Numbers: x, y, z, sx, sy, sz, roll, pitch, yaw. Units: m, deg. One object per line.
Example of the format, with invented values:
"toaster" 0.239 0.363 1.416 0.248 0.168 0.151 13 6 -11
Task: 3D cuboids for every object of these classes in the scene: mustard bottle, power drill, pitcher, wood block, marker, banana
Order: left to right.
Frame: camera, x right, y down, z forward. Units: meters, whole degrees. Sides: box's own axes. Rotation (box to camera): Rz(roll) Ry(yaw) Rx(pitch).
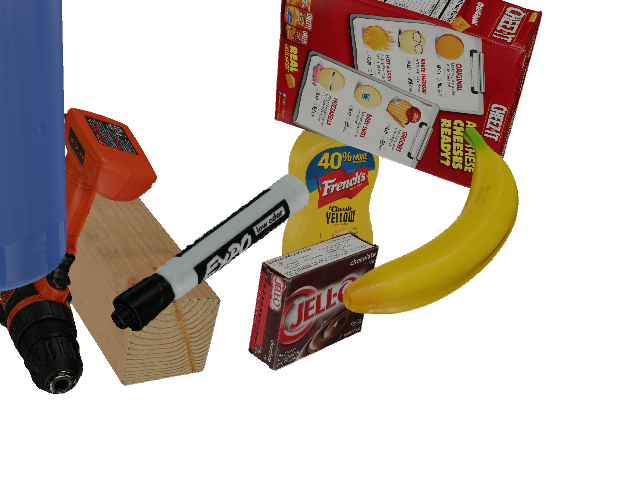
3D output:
"pitcher" -0.231 -0.089 0.672 0.149 0.243 0.145 -4 26 -11
"power drill" -0.200 0.004 0.848 0.057 0.188 0.185 16 25 -39
"wood block" -0.192 0.039 1.063 0.090 0.091 0.206 -6 35 -35
"marker" -0.051 0.005 0.506 0.020 0.020 0.120 0 31 49
"mustard bottle" 0.013 -0.064 1.105 0.096 0.192 0.058 -4 21 -24
"banana" 0.090 -0.003 0.742 0.070 0.037 0.197 24 49 19

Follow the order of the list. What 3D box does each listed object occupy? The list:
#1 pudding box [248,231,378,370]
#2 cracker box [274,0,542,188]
"pudding box" -0.006 0.049 0.908 0.039 0.090 0.113 31 35 32
"cracker box" 0.071 -0.152 0.942 0.214 0.164 0.072 20 49 12
